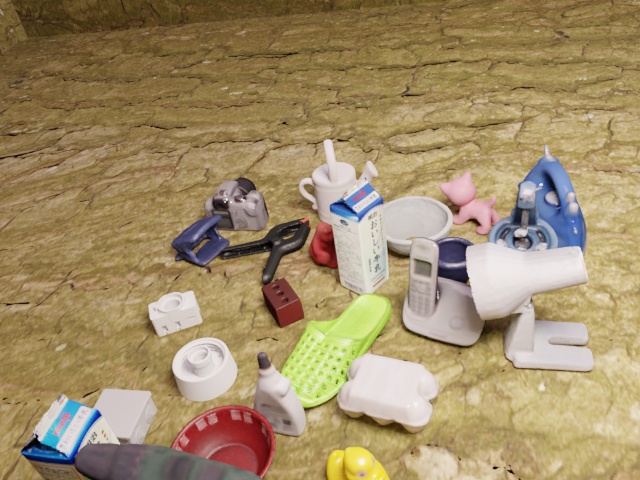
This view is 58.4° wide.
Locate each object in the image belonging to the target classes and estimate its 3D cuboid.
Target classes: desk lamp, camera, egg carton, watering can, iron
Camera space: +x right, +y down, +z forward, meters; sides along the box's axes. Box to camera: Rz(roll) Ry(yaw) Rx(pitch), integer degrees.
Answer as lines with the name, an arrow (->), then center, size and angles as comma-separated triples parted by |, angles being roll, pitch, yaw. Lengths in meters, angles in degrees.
desk lamp -> 0.335, 0.098, 0.916 | 0.203, 0.214, 0.118 | 1, 39, 13
camera -> -0.191, -0.099, 1.379 | 0.143, 0.101, 0.137 | 4, 39, 17
egg carton -> 0.107, 0.240, 0.901 | 0.150, 0.069, 0.107 | 7, 40, 20
watering can -> 0.040, -0.140, 1.304 | 0.173, 0.194, 0.100 | -21, 39, -14
iron -> 0.489, -0.079, 1.170 | 0.118, 0.142, 0.258 | -7, 37, 4

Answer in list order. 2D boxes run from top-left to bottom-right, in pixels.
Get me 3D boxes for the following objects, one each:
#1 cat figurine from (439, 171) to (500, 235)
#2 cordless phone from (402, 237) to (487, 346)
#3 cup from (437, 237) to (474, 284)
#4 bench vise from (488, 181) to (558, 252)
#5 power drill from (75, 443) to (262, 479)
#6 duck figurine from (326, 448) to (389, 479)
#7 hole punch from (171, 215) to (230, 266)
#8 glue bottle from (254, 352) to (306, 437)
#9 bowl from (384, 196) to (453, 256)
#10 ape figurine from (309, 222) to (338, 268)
cat figurine -> 0.325, -0.088, 1.238 | 0.127, 0.118, 0.067 | 25, 49, 36
cordless phone -> 0.214, 0.085, 0.982 | 0.147, 0.185, 0.094 | 11, 42, 25
cup -> 0.265, 0.055, 1.085 | 0.117, 0.095, 0.091 | 0, 38, 12
bench vise -> 0.370, -0.034, 1.073 | 0.121, 0.220, 0.207 | -6, 37, 5
power drill -> -0.174, 0.336, 0.723 | 0.229, 0.209, 0.075 | 0, 38, 13
duck figurine -> 0.052, 0.320, 0.796 | 0.104, 0.086, 0.078 | 24, 49, 36
hole punch -> -0.275, -0.007, 1.287 | 0.100, 0.091, 0.109 | 15, 44, 29
glue bottle -> -0.070, 0.230, 0.867 | 0.078, 0.173, 0.037 | 6, 40, 20
bowl -> 0.196, -0.018, 1.211 | 0.167, 0.075, 0.167 | -6, 37, 5
ape figurine -> 0.011, 0.004, 1.208 | 0.075, 0.092, 0.078 | 23, 48, 35
